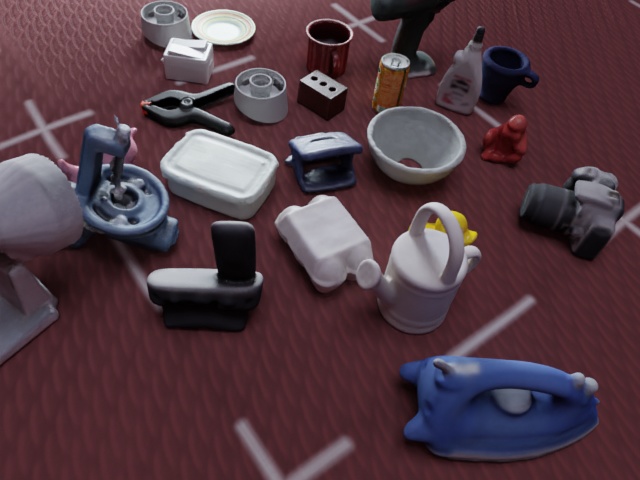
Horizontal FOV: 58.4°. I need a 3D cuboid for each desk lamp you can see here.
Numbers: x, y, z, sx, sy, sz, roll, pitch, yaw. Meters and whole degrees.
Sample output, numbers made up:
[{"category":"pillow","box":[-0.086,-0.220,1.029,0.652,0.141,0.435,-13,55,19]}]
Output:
[{"category":"desk lamp","box":[-0.377,0.026,0.673,0.117,0.213,0.203,30,54,17]}]

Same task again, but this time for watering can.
[{"category":"watering can","box":[0.133,0.036,0.742,0.173,0.194,0.100,-34,62,-29]}]

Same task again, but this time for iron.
[{"category":"iron","box":[0.230,0.181,0.671,0.258,0.141,0.118,4,51,-4]}]

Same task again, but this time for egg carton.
[{"category":"egg carton","box":[0.008,0.003,0.833,0.107,0.069,0.150,-23,57,-23]}]

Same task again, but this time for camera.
[{"category":"camera","box":[0.401,-0.062,0.916,0.136,0.101,0.143,17,51,7]}]

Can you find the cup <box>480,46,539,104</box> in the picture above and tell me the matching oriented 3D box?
[{"category":"cup","box":[0.361,-0.308,1.112,0.117,0.095,0.092,37,56,21]}]

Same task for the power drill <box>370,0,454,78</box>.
[{"category":"power drill","box":[0.202,-0.426,1.114,0.230,0.208,0.075,-13,54,-17]}]

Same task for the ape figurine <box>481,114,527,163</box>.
[{"category":"ape figurine","box":[0.334,-0.181,1.009,0.076,0.092,0.077,-28,60,-26]}]

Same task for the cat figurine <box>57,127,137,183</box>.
[{"category":"cat figurine","box":[-0.326,-0.117,0.857,0.128,0.118,0.067,-21,57,-22]}]

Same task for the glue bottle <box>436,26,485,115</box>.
[{"category":"glue bottle","box":[0.270,-0.315,1.057,0.078,0.173,0.037,20,52,9]}]

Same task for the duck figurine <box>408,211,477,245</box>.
[{"category":"duck figurine","box":[0.185,-0.010,0.856,0.104,0.086,0.078,26,53,13]}]

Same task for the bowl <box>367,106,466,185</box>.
[{"category":"bowl","box":[0.157,-0.148,0.970,0.167,0.075,0.167,4,51,-4]}]

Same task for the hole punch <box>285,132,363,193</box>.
[{"category":"hole punch","box":[0.004,-0.142,0.936,0.109,0.091,0.101,-11,54,-16]}]

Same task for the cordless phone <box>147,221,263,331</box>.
[{"category":"cordless phone","box":[-0.144,0.030,0.717,0.147,0.185,0.094,0,51,-7]}]

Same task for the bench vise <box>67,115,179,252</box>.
[{"category":"bench vise","box":[-0.299,-0.064,0.751,0.207,0.220,0.121,-5,52,-11]}]
